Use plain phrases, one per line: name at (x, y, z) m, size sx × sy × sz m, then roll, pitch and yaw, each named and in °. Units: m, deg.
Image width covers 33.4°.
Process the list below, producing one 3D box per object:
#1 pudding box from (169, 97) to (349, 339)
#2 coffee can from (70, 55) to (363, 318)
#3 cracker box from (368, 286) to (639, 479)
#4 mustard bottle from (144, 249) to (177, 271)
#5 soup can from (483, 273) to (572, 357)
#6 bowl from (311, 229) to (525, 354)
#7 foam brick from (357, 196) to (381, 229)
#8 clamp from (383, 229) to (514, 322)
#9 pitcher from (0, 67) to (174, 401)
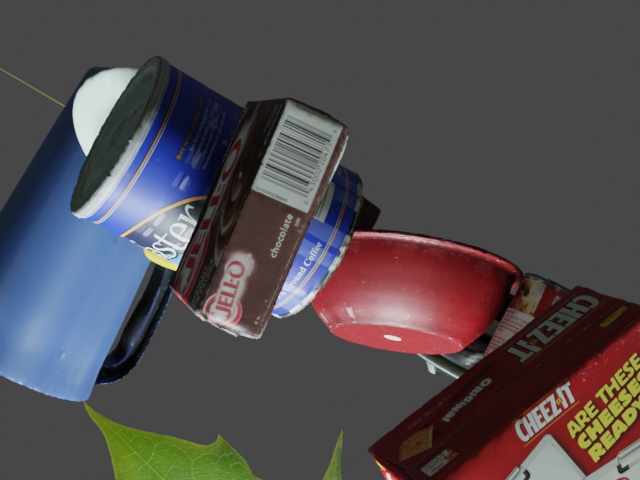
pudding box at (-0.034, -0.014, 0.536) m, size 0.039 × 0.113 × 0.090 m, roll 25°, pitch 179°, yaw -18°
coffee can at (-0.060, -0.029, 0.630) m, size 0.140 × 0.103 × 0.103 m, roll 29°, pitch 178°, yaw -22°
cracker box at (0.145, 0.160, 0.613) m, size 0.072 × 0.164 × 0.213 m, roll 22°, pitch 144°, yaw 62°
mustard bottle at (-0.074, -0.020, 0.847) m, size 0.058 × 0.096 × 0.191 m, roll 19°, pitch -179°, yaw 14°
soup can at (0.141, 0.081, 0.690) m, size 0.068 × 0.102 × 0.068 m, roll 27°, pitch 177°, yaw 1°
bowl at (0.056, 0.042, 0.730) m, size 0.162 × 0.055 × 0.162 m, roll 9°, pitch 165°, yaw 2°
foam brick at (-0.006, -0.021, 0.792) m, size 0.078 × 0.051 × 0.053 m, roll 26°, pitch 177°, yaw 34°
clamp at (0.071, 0.018, 0.918) m, size 0.164 × 0.036 × 0.210 m, roll 26°, pitch 180°, yaw -23°
pitcher at (-0.180, -0.003, 0.840) m, size 0.145 × 0.243 × 0.149 m, roll 28°, pitch 178°, yaw 3°
